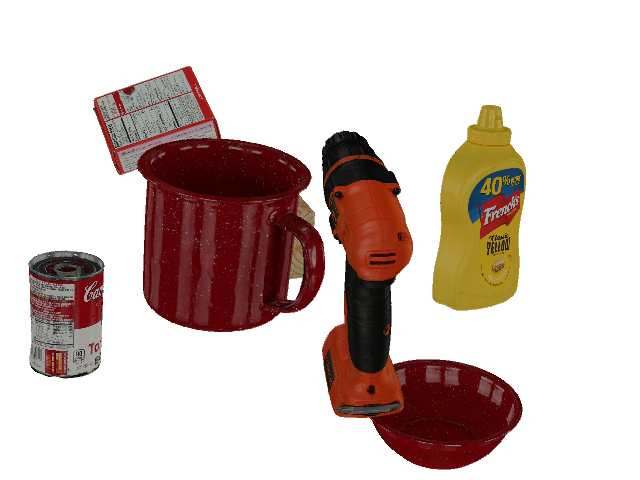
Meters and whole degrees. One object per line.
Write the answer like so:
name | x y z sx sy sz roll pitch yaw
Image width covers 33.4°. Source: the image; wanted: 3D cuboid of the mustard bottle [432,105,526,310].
mustard bottle | 0.155 -0.034 1.022 0.096 0.192 0.058 -11 21 -37

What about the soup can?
soup can | -0.237 0.069 0.993 0.068 0.102 0.068 5 19 -2

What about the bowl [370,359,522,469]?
bowl | 0.120 0.182 1.075 0.162 0.055 0.162 1 24 -1

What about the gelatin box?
gelatin box | -0.135 -0.098 0.874 0.089 0.073 0.030 -21 -41 -8

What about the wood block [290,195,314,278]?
wood block | -0.088 -0.036 1.337 0.090 0.090 0.206 -6 28 -21

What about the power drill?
power drill | 0.029 0.026 0.821 0.057 0.188 0.184 -4 30 -4

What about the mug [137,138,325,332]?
mug | -0.046 0.001 0.580 0.117 0.081 0.093 22 28 30
